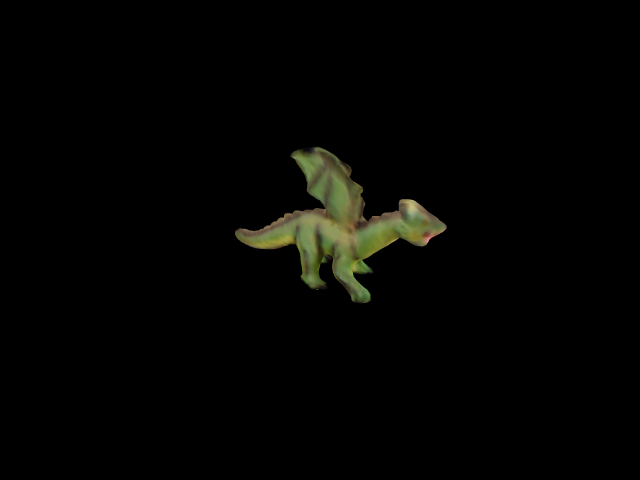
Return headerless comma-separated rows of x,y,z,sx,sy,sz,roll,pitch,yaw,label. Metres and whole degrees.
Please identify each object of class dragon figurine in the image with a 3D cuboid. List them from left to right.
0.003,-0.043,0.850,0.412,0.238,0.124,17,33,27,dragon figurine
